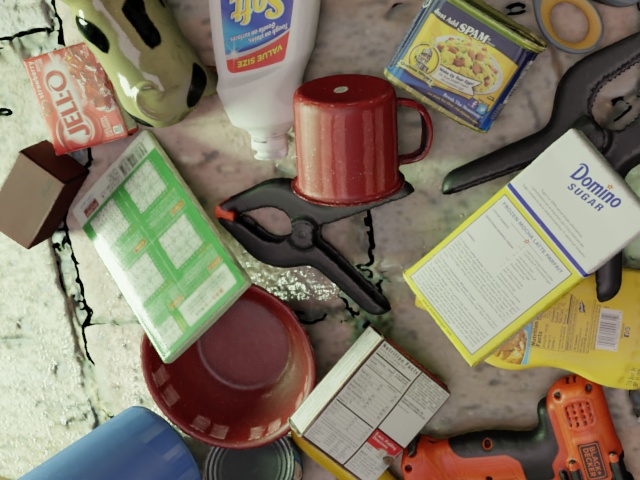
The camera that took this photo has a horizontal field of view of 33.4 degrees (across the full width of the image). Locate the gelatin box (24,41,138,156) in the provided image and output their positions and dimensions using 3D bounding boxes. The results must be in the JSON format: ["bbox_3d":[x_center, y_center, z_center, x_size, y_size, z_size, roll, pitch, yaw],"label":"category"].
[{"bbox_3d":[-0.208,-0.125,0.932,0.073,0.030,0.089,-13,102,17],"label":"gelatin box"}]

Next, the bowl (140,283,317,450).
[{"bbox_3d":[-0.076,0.102,0.951,0.162,0.055,0.162,4,106,12],"label":"bowl"}]

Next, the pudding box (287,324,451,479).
[{"bbox_3d":[0.043,0.143,0.912,0.090,0.039,0.113,41,88,-22],"label":"pudding box"}]

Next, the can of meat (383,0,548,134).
[{"bbox_3d":[0.112,-0.143,0.837,0.102,0.057,0.084,32,112,3],"label":"can of meat"}]

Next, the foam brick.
[{"bbox_3d":[-0.254,-0.040,0.956,0.053,0.051,0.078,36,110,1],"label":"foam brick"}]

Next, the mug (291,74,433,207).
[{"bbox_3d":[0.033,-0.083,0.850,0.117,0.093,0.081,-6,116,-4],"label":"mug"}]

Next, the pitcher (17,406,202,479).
[{"bbox_3d":[-0.230,0.251,0.935,0.149,0.242,0.145,45,147,15],"label":"pitcher"}]

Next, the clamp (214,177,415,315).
[{"bbox_3d":[-0.006,0.001,0.915,0.172,0.039,0.120,5,100,16],"label":"clamp"}]

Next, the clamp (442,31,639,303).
[{"bbox_3d":[0.217,-0.068,0.830,0.165,0.036,0.210,43,105,16],"label":"clamp"}]

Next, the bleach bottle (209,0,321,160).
[{"bbox_3d":[-0.038,-0.189,0.858,0.102,0.068,0.251,1,108,10],"label":"bleach bottle"}]

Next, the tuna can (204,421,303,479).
[{"bbox_3d":[-0.059,0.209,0.964,0.086,0.033,0.086,-8,61,15],"label":"tuna can"}]

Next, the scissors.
[{"bbox_3d":[0.150,-0.211,0.824,0.202,0.016,0.096,21,96,8],"label":"scissors"}]

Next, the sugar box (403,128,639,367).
[{"bbox_3d":[0.158,0.007,0.815,0.176,0.048,0.093,-41,77,17],"label":"sugar box"}]

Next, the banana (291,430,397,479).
[{"bbox_3d":[0.048,0.241,0.970,0.070,0.037,0.198,-29,97,17],"label":"banana"}]

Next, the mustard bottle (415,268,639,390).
[{"bbox_3d":[0.174,0.061,0.877,0.192,0.058,0.096,8,96,11],"label":"mustard bottle"}]

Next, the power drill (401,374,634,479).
[{"bbox_3d":[0.176,0.219,0.924,0.188,0.057,0.184,-16,97,14],"label":"power drill"}]

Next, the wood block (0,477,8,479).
[{"bbox_3d":[-0.269,0.309,1.037,0.206,0.090,0.090,15,108,9],"label":"wood block"}]
